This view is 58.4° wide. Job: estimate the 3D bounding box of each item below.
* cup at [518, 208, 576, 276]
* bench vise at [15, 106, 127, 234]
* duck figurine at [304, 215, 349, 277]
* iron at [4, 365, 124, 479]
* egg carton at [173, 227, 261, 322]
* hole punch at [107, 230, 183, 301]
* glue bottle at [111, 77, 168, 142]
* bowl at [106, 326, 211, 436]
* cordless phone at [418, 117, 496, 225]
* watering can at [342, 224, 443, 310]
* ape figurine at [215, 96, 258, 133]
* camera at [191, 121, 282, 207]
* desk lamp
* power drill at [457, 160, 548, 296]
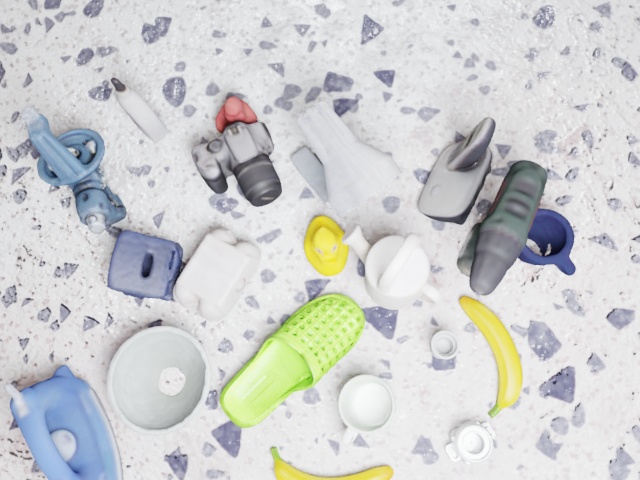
[{"bbox_3d":[0.361,0.015,0.929,0.092,0.095,0.117,-34,75,-6],"label":"cup"},{"bbox_3d":[-0.401,-0.122,0.952,0.121,0.220,0.207,-42,76,-8],"label":"bench vise"},{"bbox_3d":[0.009,0.003,0.960,0.077,0.086,0.104,-12,74,1],"label":"duck figurine"},{"bbox_3d":[-0.389,0.320,0.868,0.119,0.141,0.258,-34,75,-6],"label":"iron"},{"bbox_3d":[-0.171,0.058,0.965,0.107,0.069,0.150,27,78,11],"label":"egg carton"},{"bbox_3d":[-0.292,0.043,0.966,0.101,0.091,0.109,7,75,6],"label":"hole punch"},{"bbox_3d":[-0.326,-0.236,1.003,0.078,0.173,0.037,40,81,13],"label":"glue bottle"},{"bbox_3d":[-0.248,0.225,0.920,0.167,0.075,0.167,-1,74,4],"label":"bowl"},{"bbox_3d":[0.227,-0.112,0.926,0.094,0.185,0.148,22,77,10],"label":"cordless phone"},{"bbox_3d":[0.111,0.042,0.886,0.172,0.194,0.101,13,76,8],"label":"watering can"},{"bbox_3d":[-0.152,-0.226,1.031,0.077,0.092,0.076,10,75,7],"label":"ape figurine"},{"bbox_3d":[-0.136,-0.125,0.997,0.143,0.101,0.136,-26,74,-4],"label":"camera"},{"bbox_3d":[0.031,-0.121,0.927,0.118,0.213,0.203,-37,75,-6],"label":"desk lamp"},{"bbox_3d":[0.272,-0.001,0.880,0.075,0.208,0.230,24,77,10],"label":"power drill"}]
